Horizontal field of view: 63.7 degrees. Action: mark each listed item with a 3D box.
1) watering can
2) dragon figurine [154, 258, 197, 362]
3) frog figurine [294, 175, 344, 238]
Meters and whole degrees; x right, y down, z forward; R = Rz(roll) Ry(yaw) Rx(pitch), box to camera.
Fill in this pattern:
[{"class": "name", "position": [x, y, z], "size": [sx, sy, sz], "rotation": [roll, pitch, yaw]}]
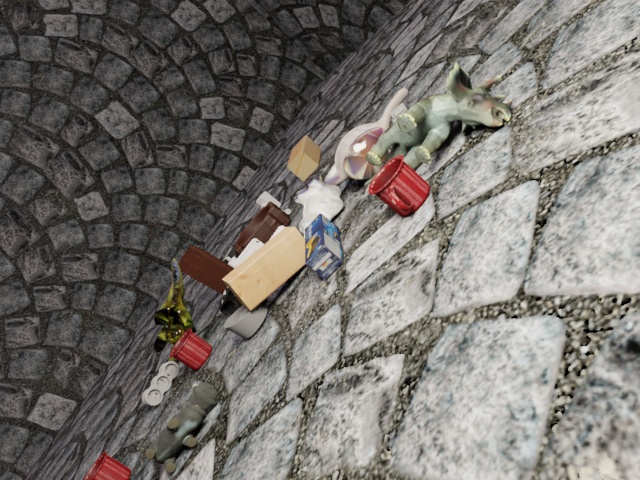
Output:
[{"class": "watering can", "position": [0.137, -0.268, 1.347], "size": [0.103, 0.347, 0.227], "rotation": [40, 4, -17]}, {"class": "dragon figurine", "position": [-0.446, 0.218, 1.600], "size": [0.122, 0.406, 0.245], "rotation": [3, 14, -15]}, {"class": "frog figurine", "position": [0.004, -0.066, 1.318], "size": [0.136, 0.162, 0.122], "rotation": [-31, -31, 29]}]
